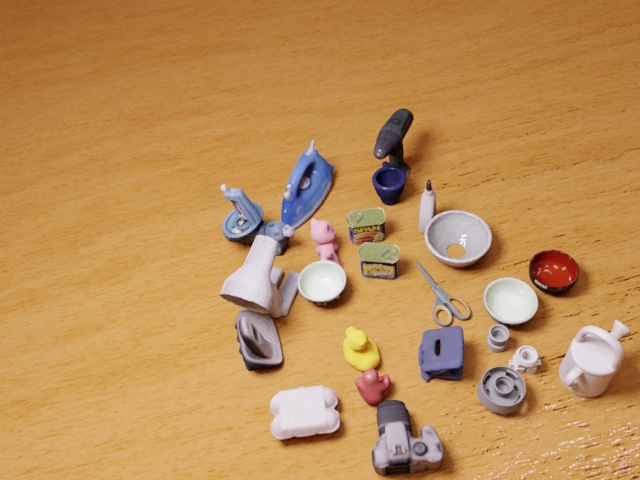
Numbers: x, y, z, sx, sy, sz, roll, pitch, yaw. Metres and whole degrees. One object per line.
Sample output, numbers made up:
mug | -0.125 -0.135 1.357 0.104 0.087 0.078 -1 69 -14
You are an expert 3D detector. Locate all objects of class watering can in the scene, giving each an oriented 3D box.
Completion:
watering can | 0.566 0.233 1.178 0.100 0.194 0.173 21 58 23

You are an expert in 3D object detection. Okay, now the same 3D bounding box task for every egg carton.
egg carton | -0.033 0.373 1.236 0.150 0.069 0.107 -9 52 1

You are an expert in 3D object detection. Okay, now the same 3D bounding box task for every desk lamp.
desk lamp | -0.137 0.101 1.368 0.117 0.214 0.203 12 55 17

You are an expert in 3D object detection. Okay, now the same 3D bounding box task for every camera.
camera | 0.171 0.396 1.169 0.143 0.101 0.136 -8 52 2

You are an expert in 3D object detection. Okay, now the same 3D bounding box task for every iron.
iron | -0.054 -0.153 1.598 0.118 0.142 0.258 14 56 19

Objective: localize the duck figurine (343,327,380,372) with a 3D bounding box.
duck figurine | 0.093 0.244 1.307 0.077 0.086 0.104 -30 54 -15

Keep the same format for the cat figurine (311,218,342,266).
cat figurine | 0.014 0.005 1.481 0.067 0.118 0.127 -12 52 -1

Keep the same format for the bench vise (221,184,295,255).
bench vise | -0.169 -0.065 1.496 0.207 0.220 0.121 -3 52 6

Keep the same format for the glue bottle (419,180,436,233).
glue bottle | 0.281 -0.095 1.485 0.037 0.173 0.078 10 55 16

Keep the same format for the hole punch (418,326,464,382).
hole punch | 0.270 0.251 1.273 0.101 0.091 0.108 2 53 10

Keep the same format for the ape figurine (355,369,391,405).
ape figurine | 0.114 0.312 1.247 0.077 0.092 0.076 8 54 14

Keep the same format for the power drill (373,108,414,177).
power drill | 0.204 -0.245 1.589 0.075 0.209 0.230 13 56 18

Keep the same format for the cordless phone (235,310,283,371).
cordless phone | -0.152 0.205 1.309 0.094 0.185 0.147 -18 52 -6

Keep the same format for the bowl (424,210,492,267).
bowl | 0.349 0.009 1.458 0.167 0.075 0.167 -4 52 5

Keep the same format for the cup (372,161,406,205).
cup | 0.190 -0.153 1.592 0.091 0.095 0.117 -10 52 1
